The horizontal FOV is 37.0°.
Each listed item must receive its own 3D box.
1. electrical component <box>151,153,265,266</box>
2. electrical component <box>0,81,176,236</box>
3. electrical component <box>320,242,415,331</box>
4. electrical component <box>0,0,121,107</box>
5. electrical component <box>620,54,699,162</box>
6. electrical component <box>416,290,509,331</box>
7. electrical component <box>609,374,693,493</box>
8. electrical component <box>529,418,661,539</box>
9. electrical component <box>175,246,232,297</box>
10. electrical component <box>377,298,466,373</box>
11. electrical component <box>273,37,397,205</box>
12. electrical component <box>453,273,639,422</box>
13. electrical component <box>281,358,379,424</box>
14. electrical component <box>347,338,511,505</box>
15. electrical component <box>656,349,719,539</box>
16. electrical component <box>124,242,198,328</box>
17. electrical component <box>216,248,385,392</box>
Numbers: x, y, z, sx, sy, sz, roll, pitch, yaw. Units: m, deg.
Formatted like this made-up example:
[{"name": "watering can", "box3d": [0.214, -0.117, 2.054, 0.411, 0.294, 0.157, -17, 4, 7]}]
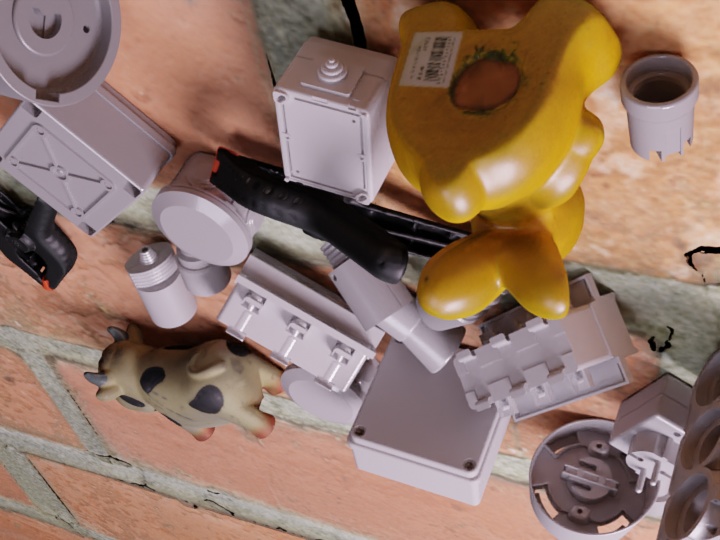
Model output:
[{"name": "electrical component", "box3d": [-0.112, -0.045, 0.810, 0.080, 0.051, 0.080, 18, 145, 13]}, {"name": "electrical component", "box3d": [-0.212, -0.091, 0.813, 0.109, 0.056, 0.109, 40, 144, -17]}, {"name": "electrical component", "box3d": [0.000, 0.000, 0.793, 0.081, 0.043, 0.043, 56, 144, 3]}, {"name": "electrical component", "box3d": [-0.212, -0.159, 0.680, 0.060, 0.108, 0.108, 10, 143, 34]}, {"name": "electrical component", "box3d": [0.162, -0.086, 0.579, 0.040, 0.040, 0.046, 10, 148, 24]}, {"name": "electrical component", "box3d": [0.076, 0.019, 0.778, 0.040, 0.040, 0.078, 44, 143, -23]}, {"name": "electrical component", "box3d": [0.219, 0.129, 0.794, 0.047, 0.076, 0.065, 30, 146, -5]}, {"name": "electrical component", "box3d": [0.184, 0.170, 0.858, 0.099, 0.099, 0.064, 18, 152, 13]}, {"name": "electrical component", "box3d": [-0.131, -0.012, 0.877, 0.040, 0.040, 0.078, 13, 144, 20]}, {"name": "electrical component", "box3d": [0.044, 0.044, 0.833, 0.065, 0.044, 0.044, 36, 146, -5]}, {"name": "electrical component", "box3d": [-0.011, -0.099, 0.661, 0.062, 0.061, 0.096, 17, 145, 15]}, {"name": "electrical component", "box3d": [0.127, 0.061, 0.767, 0.121, 0.063, 0.078, -32, 75, 52]}, {"name": "electrical component", "box3d": [-0.024, 0.094, 0.937, 0.080, 0.051, 0.080, 18, 145, 13]}, {"name": "electrical component", "box3d": [0.060, 0.117, 0.859, 0.109, 0.108, 0.056, 14, 147, 18]}, {"name": "electrical component", "box3d": [0.249, 0.124, 0.701, 0.062, 0.150, 0.089, 29, 146, -4]}, {"name": "electrical component", "box3d": [-0.173, 0.009, 0.932, 0.043, 0.043, 0.081, 11, 143, 22]}, {"name": "electrical component", "box3d": [-0.048, 0.042, 0.861, 0.121, 0.063, 0.078, 30, -173, -5]}]
